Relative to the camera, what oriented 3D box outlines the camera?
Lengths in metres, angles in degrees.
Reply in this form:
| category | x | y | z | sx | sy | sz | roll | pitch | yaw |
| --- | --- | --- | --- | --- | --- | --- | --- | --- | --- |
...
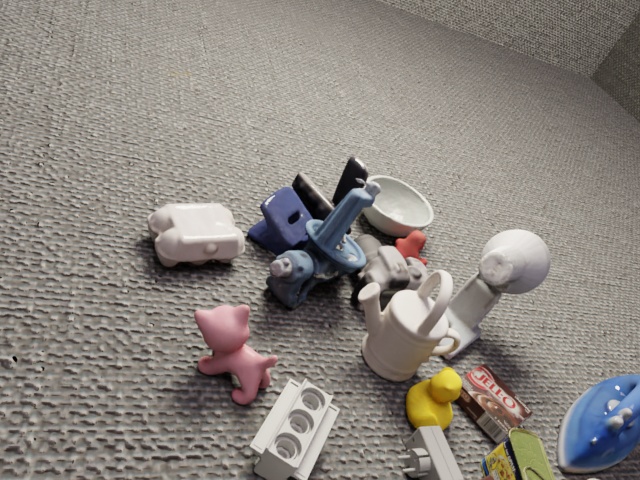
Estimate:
| category | x | y | z | sx | sy | sz | roll | pitch | yaw |
| --- | --- | --- | --- | --- | --- | --- | --- | --- | --- |
| camera | 0.119 | 0.050 | 1.047 | 0.144 | 0.100 | 0.136 | 1 | 44 | -32 |

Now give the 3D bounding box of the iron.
| category | x | y | z | sx | sy | sz | roll | pitch | yaw |
| --- | --- | --- | --- | --- | --- | --- | --- | --- | --- |
| iron | 0.502 | 0.297 | 0.965 | 0.259 | 0.141 | 0.118 | -16 | 54 | -44 |

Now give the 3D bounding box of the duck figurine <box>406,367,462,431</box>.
| category | x | y | z | sx | sy | sz | roll | pitch | yaw |
| --- | --- | --- | --- | --- | --- | --- | --- | --- | --- |
| duck figurine | 0.181 | 0.238 | 0.872 | 0.077 | 0.086 | 0.105 | 32 | 36 | 5 |

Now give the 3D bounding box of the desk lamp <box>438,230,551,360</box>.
| category | x | y | z | sx | sy | sz | roll | pitch | yaw |
| --- | --- | --- | --- | --- | --- | --- | --- | --- | --- |
| desk lamp | 0.299 | 0.086 | 1.025 | 0.117 | 0.213 | 0.204 | 44 | 39 | 21 |

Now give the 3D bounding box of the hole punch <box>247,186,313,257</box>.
| category | x | y | z | sx | sy | sz | roll | pitch | yaw |
| --- | --- | --- | --- | --- | --- | --- | --- | --- | --- |
| hole punch | -0.059 | -0.031 | 1.036 | 0.101 | 0.091 | 0.109 | 35 | 37 | 9 |

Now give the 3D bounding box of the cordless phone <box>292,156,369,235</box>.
| category | x | y | z | sx | sy | sz | roll | pitch | yaw |
| --- | --- | --- | --- | --- | --- | --- | --- | --- | --- |
| cordless phone | 0.022 | -0.101 | 1.094 | 0.094 | 0.185 | 0.147 | -19 | 56 | -45 |

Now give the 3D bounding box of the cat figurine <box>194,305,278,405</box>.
| category | x | y | z | sx | sy | sz | roll | pitch | yaw |
| --- | --- | --- | --- | --- | --- | --- | --- | --- | --- |
| cat figurine | -0.112 | 0.141 | 0.770 | 0.127 | 0.117 | 0.067 | 35 | 37 | 9 |

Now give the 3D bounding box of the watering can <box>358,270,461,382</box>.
| category | x | y | z | sx | sy | sz | roll | pitch | yaw |
| --- | --- | --- | --- | --- | --- | --- | --- | --- | --- |
| watering can | 0.142 | 0.125 | 0.892 | 0.173 | 0.194 | 0.100 | 10 | 40 | -24 |

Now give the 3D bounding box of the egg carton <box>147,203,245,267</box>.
| category | x | y | z | sx | sy | sz | roll | pitch | yaw |
| --- | --- | --- | --- | --- | --- | --- | --- | --- | --- |
| egg carton | -0.200 | -0.007 | 0.932 | 0.151 | 0.069 | 0.107 | -4 | 47 | -37 |

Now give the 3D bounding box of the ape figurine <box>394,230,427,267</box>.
| category | x | y | z | sx | sy | sz | roll | pitch | yaw |
| --- | --- | --- | --- | --- | --- | --- | --- | --- | --- |
| ape figurine | 0.179 | 0.021 | 1.129 | 0.076 | 0.092 | 0.077 | -5 | 47 | -37 |

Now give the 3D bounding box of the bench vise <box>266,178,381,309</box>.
| category | x | y | z | sx | sy | sz | roll | pitch | yaw |
| --- | --- | --- | --- | --- | --- | --- | --- | --- | --- |
| bench vise | 0.018 | 0.010 | 0.927 | 0.121 | 0.219 | 0.208 | 34 | 36 | 7 |

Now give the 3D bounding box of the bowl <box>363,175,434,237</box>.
| category | x | y | z | sx | sy | sz | roll | pitch | yaw |
| --- | --- | --- | --- | --- | --- | --- | --- | --- | --- |
| bowl | 0.153 | -0.060 | 1.224 | 0.168 | 0.074 | 0.167 | 18 | 37 | -14 |
